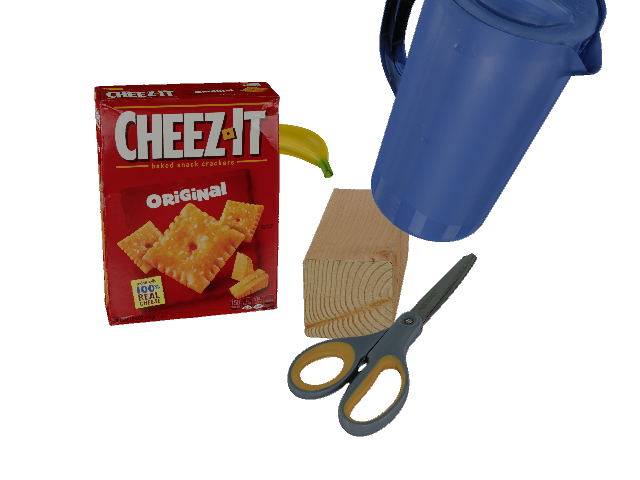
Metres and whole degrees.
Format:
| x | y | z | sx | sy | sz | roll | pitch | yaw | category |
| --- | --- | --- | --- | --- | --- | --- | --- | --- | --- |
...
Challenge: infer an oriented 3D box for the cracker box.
| x | y | z | sx | sy | sz | roll | pitch | yaw | category |
| --- | --- | --- | --- | --- | --- | --- | --- | --- | --- |
| -0.122 | -0.035 | 0.994 | 0.164 | 0.214 | 0.072 | -4 | 21 | -15 | cracker box |

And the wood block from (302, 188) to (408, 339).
| x | y | z | sx | sy | sz | roll | pitch | yaw | category |
| --- | --- | --- | --- | --- | --- | --- | --- | --- | --- |
| 0.043 | 0.021 | 1.152 | 0.091 | 0.090 | 0.206 | 3 | 23 | 8 | wood block |

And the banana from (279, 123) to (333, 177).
| x | y | z | sx | sy | sz | roll | pitch | yaw | category |
| --- | --- | --- | --- | --- | --- | --- | --- | --- | --- |
| -0.072 | -0.118 | 1.320 | 0.198 | 0.037 | 0.069 | 6 | 39 | 16 | banana |

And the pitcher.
| x | y | z | sx | sy | sz | roll | pitch | yaw | category |
| --- | --- | --- | --- | --- | --- | --- | --- | --- | --- |
| 0.114 | -0.120 | 0.868 | 0.145 | 0.149 | 0.243 | 10 | -43 | -9 | pitcher |

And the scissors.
| x | y | z | sx | sy | sz | roll | pitch | yaw | category |
| --- | --- | --- | --- | --- | --- | --- | --- | --- | --- |
| 0.044 | 0.065 | 0.788 | 0.096 | 0.016 | 0.201 | 10 | 40 | 19 | scissors |
